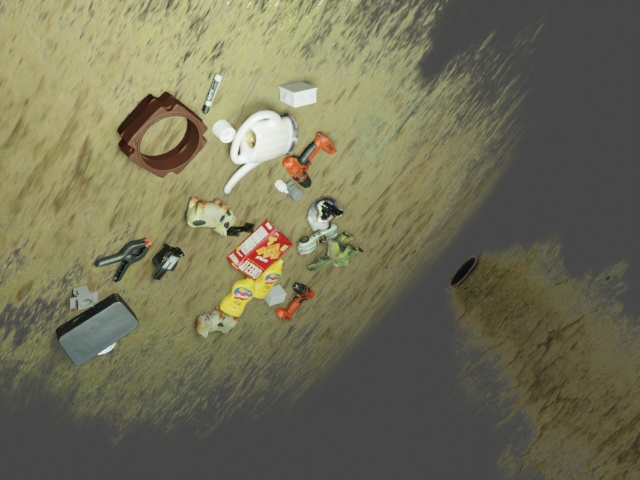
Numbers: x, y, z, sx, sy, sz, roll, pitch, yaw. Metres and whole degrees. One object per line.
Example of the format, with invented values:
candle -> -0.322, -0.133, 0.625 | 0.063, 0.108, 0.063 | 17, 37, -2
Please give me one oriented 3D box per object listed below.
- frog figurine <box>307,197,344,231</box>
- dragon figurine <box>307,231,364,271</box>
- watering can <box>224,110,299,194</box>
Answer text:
frog figurine -> 0.006, -0.105, 2.087 | 0.139, 0.122, 0.158 | -40, -176, -21
dragon figurine -> 0.049, 0.073, 2.284 | 0.240, 0.124, 0.409 | -40, 158, 19
watering can -> -0.193, -0.286, 1.642 | 0.226, 0.105, 0.340 | -20, 154, -35
